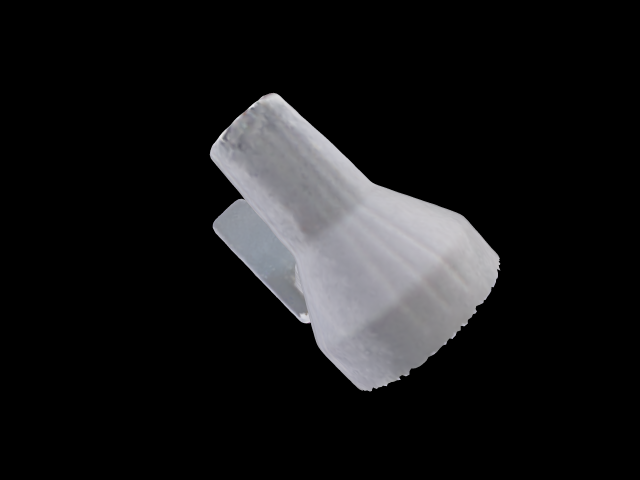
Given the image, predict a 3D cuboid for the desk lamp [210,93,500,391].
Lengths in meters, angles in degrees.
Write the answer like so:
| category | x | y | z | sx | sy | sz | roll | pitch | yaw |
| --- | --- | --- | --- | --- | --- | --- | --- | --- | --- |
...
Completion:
| category | x | y | z | sx | sy | sz | roll | pitch | yaw |
| --- | --- | --- | --- | --- | --- | --- | --- | --- | --- |
| desk lamp | 0.004 | 0.001 | 0.400 | 0.203 | 0.213 | 0.118 | 43 | 78 | 11 |
